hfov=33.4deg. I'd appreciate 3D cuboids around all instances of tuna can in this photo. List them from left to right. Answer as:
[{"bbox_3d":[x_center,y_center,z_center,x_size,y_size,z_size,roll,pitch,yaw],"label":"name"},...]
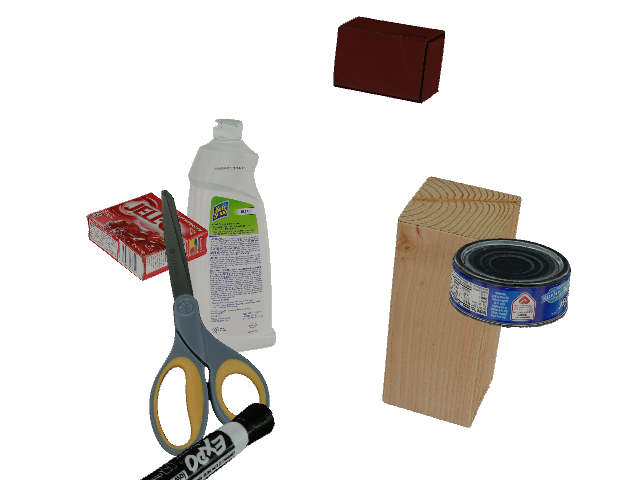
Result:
[{"bbox_3d":[0.137,0.029,0.772,0.086,0.034,0.086,1,23,-1],"label":"tuna can"}]

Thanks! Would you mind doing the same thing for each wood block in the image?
[{"bbox_3d":[0.119,0.058,0.988,0.091,0.206,0.090,14,34,19],"label":"wood block"}]

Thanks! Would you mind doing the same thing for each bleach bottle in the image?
[{"bbox_3d":[-0.096,-0.006,1.164,0.102,0.251,0.068,-5,16,-29],"label":"bleach bottle"}]

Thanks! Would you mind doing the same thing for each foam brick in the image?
[{"bbox_3d":[0.055,-0.148,0.869,0.078,0.051,0.052,14,24,19],"label":"foam brick"}]

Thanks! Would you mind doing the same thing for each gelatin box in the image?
[{"bbox_3d":[-0.158,-0.006,0.972,0.073,0.030,0.089,-23,42,-38],"label":"gelatin box"}]

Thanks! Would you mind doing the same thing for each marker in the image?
[{"bbox_3d":[-0.061,0.111,0.540,0.020,0.020,0.120,0,15,32],"label":"marker"}]

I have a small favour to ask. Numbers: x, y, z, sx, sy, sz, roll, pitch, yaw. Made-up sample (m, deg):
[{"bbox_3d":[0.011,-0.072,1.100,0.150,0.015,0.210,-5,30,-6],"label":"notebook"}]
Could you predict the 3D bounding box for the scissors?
[{"bbox_3d":[-0.081,0.060,0.795,0.096,0.201,0.016,5,-19,-4],"label":"scissors"}]
